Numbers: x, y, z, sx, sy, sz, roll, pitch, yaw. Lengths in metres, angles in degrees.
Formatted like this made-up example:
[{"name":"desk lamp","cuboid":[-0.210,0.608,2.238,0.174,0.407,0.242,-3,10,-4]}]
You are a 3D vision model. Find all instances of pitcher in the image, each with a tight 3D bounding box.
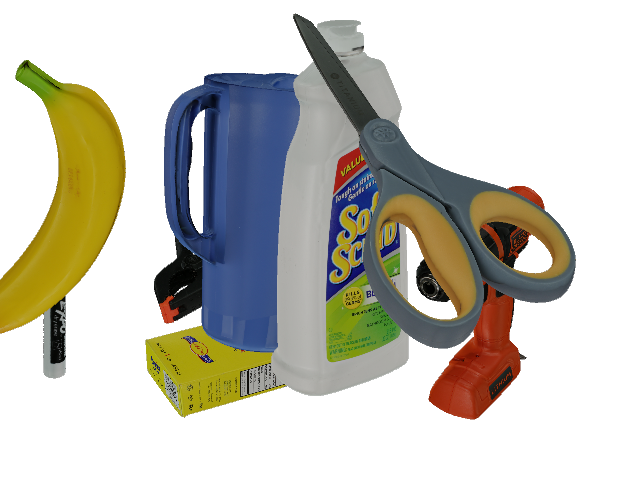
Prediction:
[{"name":"pitcher","cuboid":[-0.055,-0.028,0.954,0.149,0.243,0.145,7,13,7]}]

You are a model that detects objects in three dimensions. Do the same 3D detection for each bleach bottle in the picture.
[{"name":"bleach bottle","cuboid":[0.011,-0.024,0.742,0.102,0.251,0.068,-15,23,-30]}]

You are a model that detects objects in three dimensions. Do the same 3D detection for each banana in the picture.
[{"name":"banana","cuboid":[-0.154,-0.017,0.622,0.069,0.198,0.037,13,35,-12]}]

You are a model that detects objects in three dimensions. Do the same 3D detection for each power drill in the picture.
[{"name":"power drill","cuboid":[0.137,0.061,0.940,0.057,0.188,0.184,21,35,30]}]

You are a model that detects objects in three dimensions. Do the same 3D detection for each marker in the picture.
[{"name":"marker","cuboid":[-0.224,0.061,0.899,0.020,0.121,0.020,6,27,-3]}]

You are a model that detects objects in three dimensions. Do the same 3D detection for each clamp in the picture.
[{"name":"clamp","cuboid":[-0.134,0.032,1.247,0.120,0.039,0.171,-6,37,18]}]

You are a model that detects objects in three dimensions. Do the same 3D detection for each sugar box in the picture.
[{"name":"sugar box","cuboid":[-0.077,0.115,1.072,0.176,0.048,0.093,-16,32,-25]}]

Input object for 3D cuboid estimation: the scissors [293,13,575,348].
[{"name":"scissors","cuboid":[0.047,-0.037,0.470,0.096,0.202,0.016,-1,-42,-12]}]
